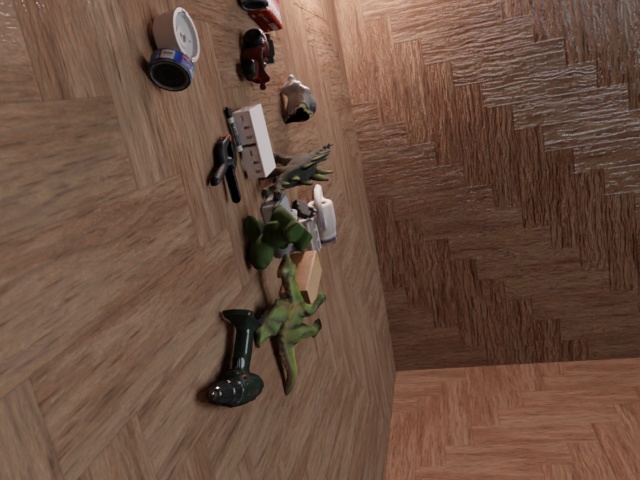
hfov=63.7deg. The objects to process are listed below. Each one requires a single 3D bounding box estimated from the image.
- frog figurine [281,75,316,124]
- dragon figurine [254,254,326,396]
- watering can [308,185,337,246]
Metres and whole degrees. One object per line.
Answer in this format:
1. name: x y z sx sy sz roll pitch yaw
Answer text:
1. frog figurine: -0.080 -0.514 1.877 0.134 0.123 0.162 122 -38 -58
2. dragon figurine: -0.108 0.246 1.437 0.241 0.122 0.412 15 84 -54
3. watering can: 0.006 -0.102 2.020 0.351 0.104 0.222 -87 169 -76
